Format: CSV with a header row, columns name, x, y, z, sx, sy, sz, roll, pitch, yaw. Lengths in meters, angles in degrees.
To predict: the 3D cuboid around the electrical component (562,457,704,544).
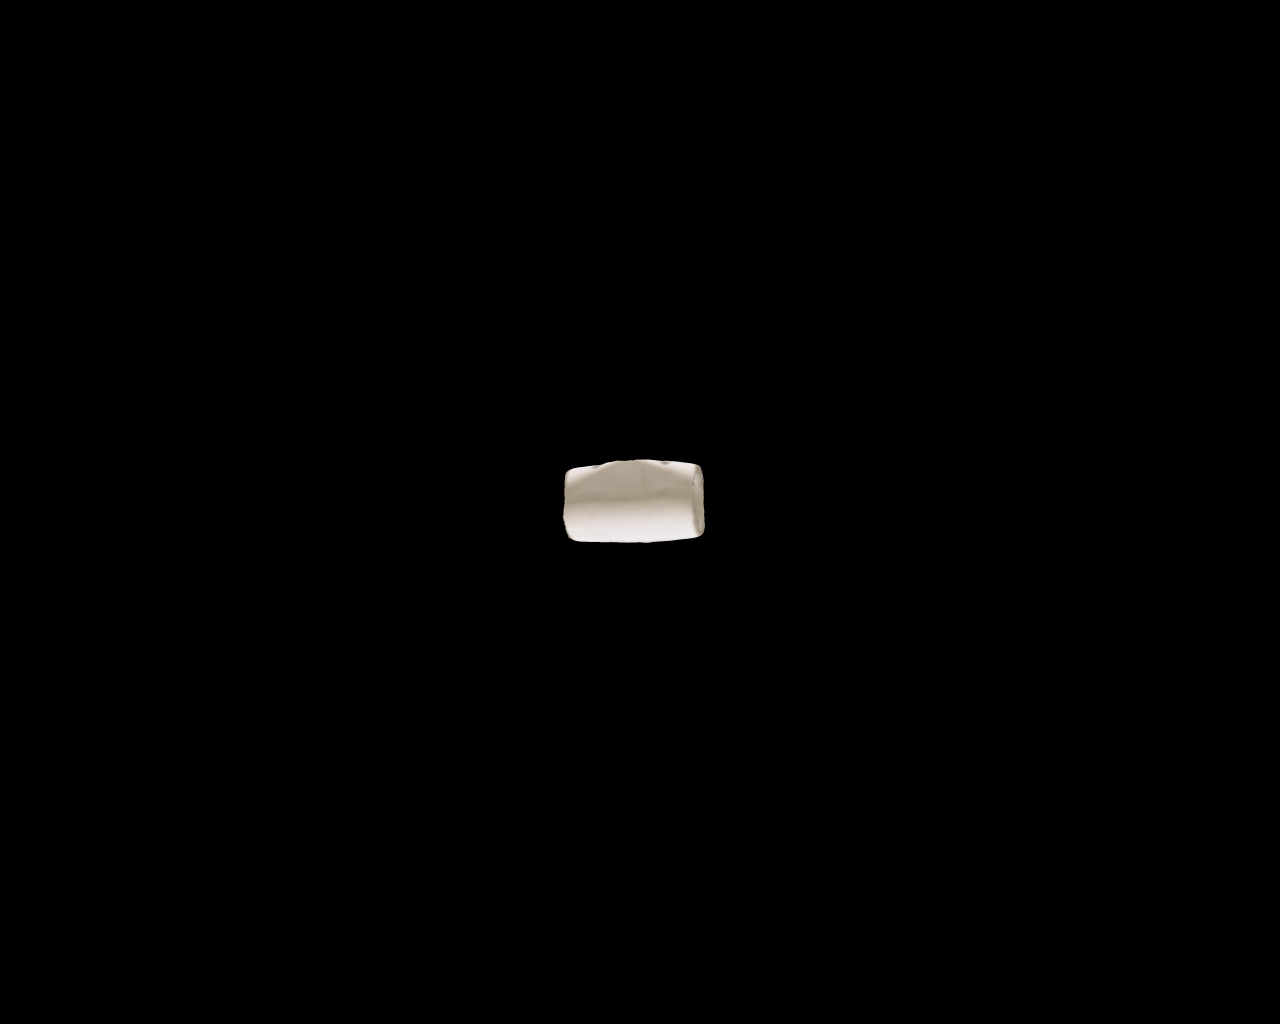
name,x,y,z,sx,sy,sz,roll,pitch,yaw
electrical component,0.001,-0.003,0.650,0.077,0.044,0.079,-2,-11,12
